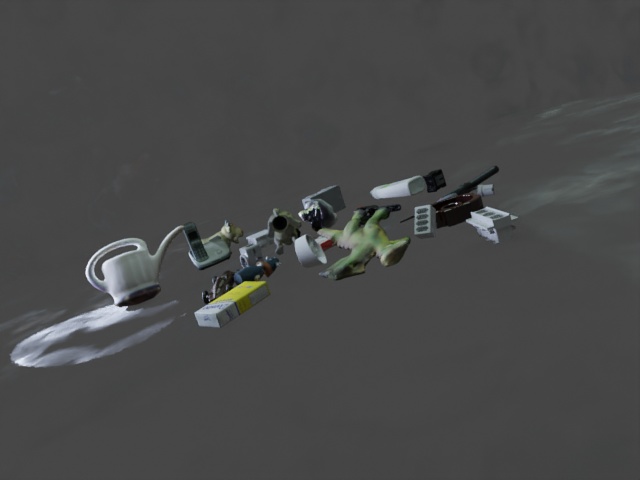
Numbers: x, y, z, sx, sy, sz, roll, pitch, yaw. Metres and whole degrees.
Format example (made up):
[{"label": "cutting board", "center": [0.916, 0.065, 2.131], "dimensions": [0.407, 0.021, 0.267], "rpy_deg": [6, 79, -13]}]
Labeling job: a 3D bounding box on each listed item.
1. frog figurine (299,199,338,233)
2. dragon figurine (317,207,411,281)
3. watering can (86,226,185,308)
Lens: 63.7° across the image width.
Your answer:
[{"label": "frog figurine", "center": [0.006, -0.099, 1.967], "dimensions": [0.138, 0.121, 0.161], "rpy_deg": [22, 16, 17]}, {"label": "dragon figurine", "center": [0.083, 0.023, 1.383], "dimensions": [0.408, 0.121, 0.247], "rpy_deg": [-7, 24, 44]}, {"label": "watering can", "center": [-0.599, 0.092, 1.740], "dimensions": [0.349, 0.225, 0.103], "rpy_deg": [-21, -7, -15]}]
